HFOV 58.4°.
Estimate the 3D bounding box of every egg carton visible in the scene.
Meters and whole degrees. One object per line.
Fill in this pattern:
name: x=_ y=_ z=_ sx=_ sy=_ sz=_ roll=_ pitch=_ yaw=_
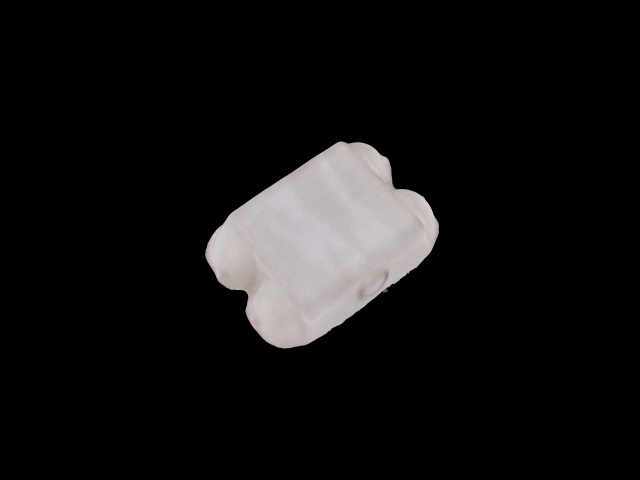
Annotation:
egg carton: x=0.004 y=0.001 z=0.400 sx=0.150 sy=0.069 sz=0.107 roll=-36 pitch=71 yaw=-15
